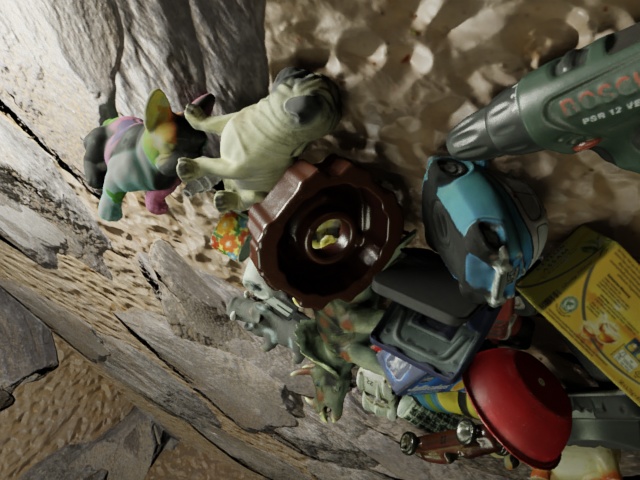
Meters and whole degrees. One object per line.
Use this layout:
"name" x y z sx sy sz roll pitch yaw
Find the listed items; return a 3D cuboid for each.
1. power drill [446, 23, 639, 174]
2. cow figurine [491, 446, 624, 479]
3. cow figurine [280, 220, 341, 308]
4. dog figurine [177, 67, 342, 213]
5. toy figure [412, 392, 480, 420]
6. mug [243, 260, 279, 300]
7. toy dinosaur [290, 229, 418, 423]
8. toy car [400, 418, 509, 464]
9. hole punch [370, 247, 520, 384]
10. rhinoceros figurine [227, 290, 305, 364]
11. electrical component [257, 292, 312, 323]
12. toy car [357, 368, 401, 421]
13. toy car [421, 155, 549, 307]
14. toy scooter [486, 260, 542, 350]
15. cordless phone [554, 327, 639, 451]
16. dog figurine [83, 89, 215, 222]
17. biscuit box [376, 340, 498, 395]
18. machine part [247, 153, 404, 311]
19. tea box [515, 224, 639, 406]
"power drill" 0.245 -0.066 0.434 0.207 0.086 0.232 47 144 -9
"cow figurine" 0.358 0.320 0.835 0.195 0.127 0.085 -11 131 30
"cow figurine" 0.001 -0.002 0.705 0.068 0.098 0.167 29 107 6
"dog figurine" -0.042 -0.105 0.618 0.191 0.121 0.172 -9 166 25
"toy figure" 0.216 0.239 0.854 0.082 0.089 0.180 13 157 -36
"mug" -0.061 0.043 0.813 0.109 0.107 0.081 41 149 -10
"toy dinosaur" 0.044 0.105 0.791 0.192 0.131 0.404 17 131 19
"toy car" 0.214 0.332 0.867 0.089 0.053 0.202 22 144 -25
"hole punch" 0.123 0.075 0.570 0.142 0.116 0.092 20 123 36
"rhinoceros figurine" -0.094 0.167 1.046 0.190 0.073 0.112 22 148 17
"electrical component" -0.049 0.107 0.946 0.119 0.048 0.074 31 149 2
"toy car" 0.118 0.302 1.061 0.074 0.056 0.201 16 144 25
"toy car" 0.166 -0.018 0.526 0.103 0.162 0.109 -15 131 -7
"toy scooter" 0.196 0.071 0.658 0.135 0.075 0.183 15 149 24
"cordless phone" 0.331 0.174 0.695 0.184 0.089 0.147 52 146 -9
"dog figurine" -0.227 -0.134 0.717 0.219 0.108 0.191 -46 61 38
"biscuit box" 0.167 0.162 0.708 0.202 0.063 0.059 10 133 -41
"machine part" 0.006 -0.008 0.603 0.179 0.179 0.056 59 173 -36
"tea box" 0.297 0.078 0.543 0.169 0.098 0.068 43 -170 -13
